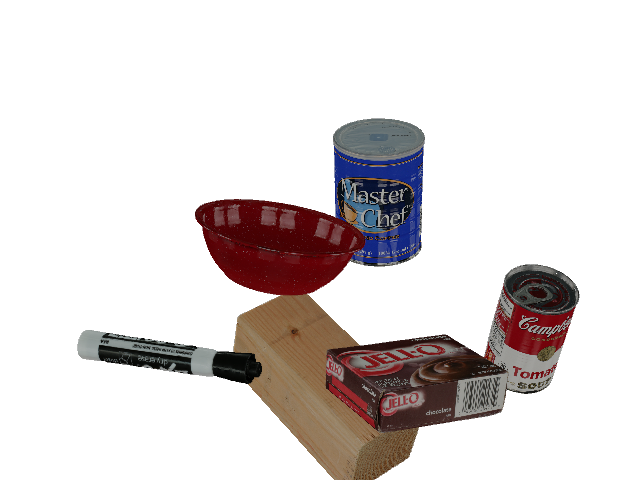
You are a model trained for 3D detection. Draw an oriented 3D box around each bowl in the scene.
[{"bbox_3d":[-0.042,0.010,1.002,0.162,0.055,0.162,10,17,-3],"label":"bowl"}]

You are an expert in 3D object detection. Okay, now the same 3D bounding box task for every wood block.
[{"bbox_3d":[0.004,0.157,1.146,0.090,0.090,0.206,-25,53,-32],"label":"wood block"}]

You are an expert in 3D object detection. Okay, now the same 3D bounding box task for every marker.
[{"bbox_3d":[-0.094,0.072,0.664,0.121,0.020,0.020,6,2,18],"label":"marker"}]

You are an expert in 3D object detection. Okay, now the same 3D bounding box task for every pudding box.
[{"bbox_3d":[0.072,0.107,0.817,0.113,0.039,0.090,-2,16,-26],"label":"pudding box"}]

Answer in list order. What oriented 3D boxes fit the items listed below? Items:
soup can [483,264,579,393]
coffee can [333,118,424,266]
[{"bbox_3d":[0.192,0.082,0.985,0.068,0.102,0.068,5,36,-4],"label":"soup can"},{"bbox_3d":[0.067,-0.056,1.224,0.103,0.140,0.103,-1,29,1],"label":"coffee can"}]
